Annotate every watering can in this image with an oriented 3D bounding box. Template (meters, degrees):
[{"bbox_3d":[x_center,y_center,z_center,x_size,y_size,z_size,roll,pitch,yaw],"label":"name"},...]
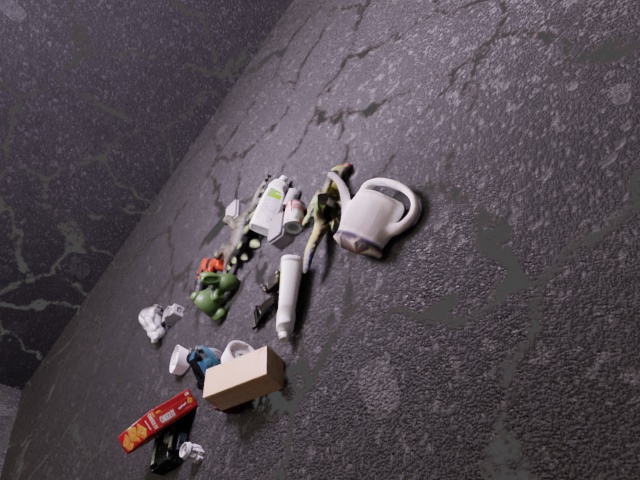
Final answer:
[{"bbox_3d":[0.111,-0.076,1.410,0.350,0.102,0.226,20,76,44],"label":"watering can"}]

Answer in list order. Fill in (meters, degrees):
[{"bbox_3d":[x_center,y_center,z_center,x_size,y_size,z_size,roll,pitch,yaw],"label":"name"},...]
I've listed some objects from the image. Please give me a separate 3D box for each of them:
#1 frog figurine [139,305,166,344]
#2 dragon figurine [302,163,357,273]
[{"bbox_3d":[-0.720,0.371,2.211,0.134,0.123,0.163,107,165,-56],"label":"frog figurine"},{"bbox_3d":[0.005,-0.082,1.637,0.414,0.121,0.241,-62,13,-13],"label":"dragon figurine"}]
